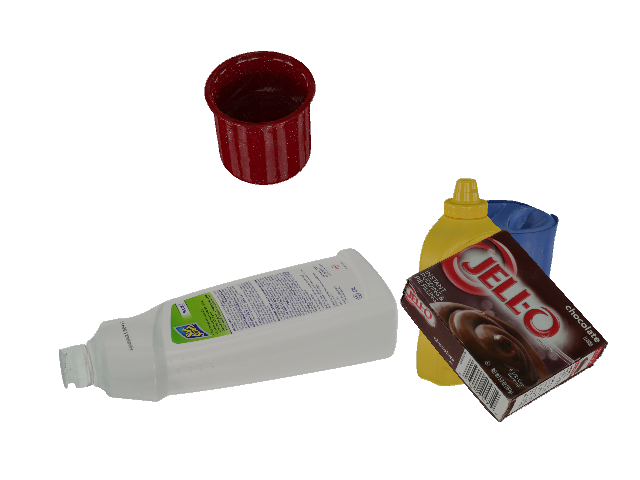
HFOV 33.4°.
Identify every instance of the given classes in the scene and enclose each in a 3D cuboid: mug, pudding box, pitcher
[{"bbox_3d":[-0.048,-0.112,0.928,0.093,0.117,0.081,4,-39,5],"label":"mug"},{"bbox_3d":[0.123,0.056,0.729,0.089,0.113,0.039,-26,-27,-24],"label":"pudding box"},{"bbox_3d":[0.234,0.076,1.434,0.149,0.243,0.145,4,20,8],"label":"pitcher"}]

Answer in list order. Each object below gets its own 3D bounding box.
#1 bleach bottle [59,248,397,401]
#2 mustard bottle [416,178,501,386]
[{"bbox_3d":[-0.073,0.069,0.816,0.250,0.068,0.103,-9,29,-19],"label":"bleach bottle"},{"bbox_3d":[0.136,0.036,1.014,0.096,0.192,0.058,-10,16,-34],"label":"mustard bottle"}]
